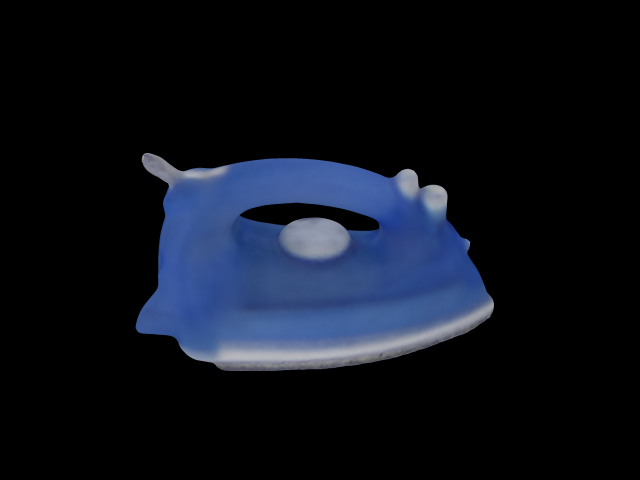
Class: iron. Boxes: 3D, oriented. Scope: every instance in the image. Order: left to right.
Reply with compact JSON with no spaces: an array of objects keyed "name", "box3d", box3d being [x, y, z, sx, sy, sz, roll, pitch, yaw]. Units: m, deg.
[{"name":"iron","box3d":[0.004,0.001,0.400,0.258,0.141,0.118,-2,36,-2]}]
